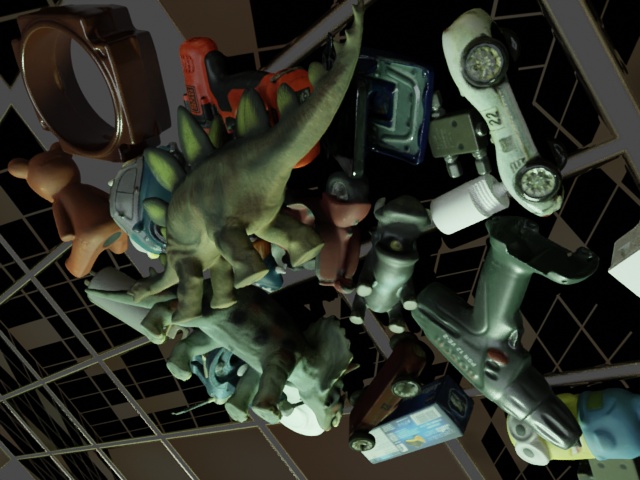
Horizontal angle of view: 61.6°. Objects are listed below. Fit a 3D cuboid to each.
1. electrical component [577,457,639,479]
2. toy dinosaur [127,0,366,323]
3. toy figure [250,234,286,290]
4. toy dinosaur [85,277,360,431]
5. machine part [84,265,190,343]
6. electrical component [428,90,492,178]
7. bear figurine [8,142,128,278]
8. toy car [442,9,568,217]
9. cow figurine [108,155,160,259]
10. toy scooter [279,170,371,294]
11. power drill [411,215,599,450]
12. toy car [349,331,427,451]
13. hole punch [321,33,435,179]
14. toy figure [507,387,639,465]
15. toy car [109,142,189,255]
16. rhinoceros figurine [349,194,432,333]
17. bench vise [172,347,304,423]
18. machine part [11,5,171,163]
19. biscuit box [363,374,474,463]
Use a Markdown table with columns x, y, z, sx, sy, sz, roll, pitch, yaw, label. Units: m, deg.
| x | y | z | sx | sy | sz | roll | pitch | yaw | label |
| --- | --- | --- | --- | --- | --- | --- | --- | --- | --- |
| 0.361 | 0.276 | 0.657 | 0.102 | 0.045 | 0.078 | -24 | 87 | 40 | electrical component |
| -0.093 | -0.048 | 0.569 | 0.471 | 0.105 | 0.198 | -33 | 83 | 35 | toy dinosaur |
| -0.095 | -0.003 | 0.683 | 0.064 | 0.058 | 0.154 | 115 | 130 | -82 | toy figure |
| -0.111 | 0.127 | 0.764 | 0.405 | 0.192 | 0.131 | 38 | 141 | 1 | toy dinosaur |
| -0.341 | 0.118 | 0.993 | 0.243 | 0.079 | 0.079 | 26 | 131 | 17 | machine part |
| 0.140 | -0.109 | 0.546 | 0.063 | 0.021 | 0.094 | -2 | 115 | 51 | electrical component |
| -0.418 | -0.056 | 0.899 | 0.196 | 0.120 | 0.132 | 42 | 137 | 4 | bear figurine |
| 0.175 | -0.114 | 0.495 | 0.056 | 0.073 | 0.201 | -19 | 108 | 37 | toy car |
| -0.282 | -0.059 | 0.844 | 0.098 | 0.068 | 0.167 | 18 | 126 | 36 | cow figurine |
| -0.001 | -0.002 | 0.642 | 0.184 | 0.075 | 0.135 | -11 | 85 | 54 | toy scooter |
| 0.217 | 0.090 | 0.582 | 0.232 | 0.086 | 0.207 | 38 | 138 | 31 | power drill |
| 0.090 | 0.216 | 0.749 | 0.053 | 0.089 | 0.202 | 18 | 124 | -11 | toy car |
| 0.054 | -0.137 | 0.560 | 0.116 | 0.092 | 0.142 | -123 | 23 | -49 | hole punch |
| 0.308 | 0.217 | 0.625 | 0.180 | 0.082 | 0.089 | -23 | 148 | 33 | toy figure |
| -0.239 | -0.057 | 0.747 | 0.109 | 0.103 | 0.161 | -163 | 78 | -75 | toy car |
| 0.085 | 0.030 | 0.635 | 0.073 | 0.112 | 0.190 | 14 | 141 | 5 | rhinoceros figurine |
| -0.133 | 0.226 | 0.887 | 0.241 | 0.129 | 0.223 | 32 | 118 | 33 | bench vise |
| -0.318 | -0.215 | 0.747 | 0.201 | 0.087 | 0.201 | 13 | 124 | 27 | machine part |
| 0.131 | 0.266 | 0.789 | 0.059 | 0.063 | 0.202 | 47 | 133 | -2 | biscuit box |
